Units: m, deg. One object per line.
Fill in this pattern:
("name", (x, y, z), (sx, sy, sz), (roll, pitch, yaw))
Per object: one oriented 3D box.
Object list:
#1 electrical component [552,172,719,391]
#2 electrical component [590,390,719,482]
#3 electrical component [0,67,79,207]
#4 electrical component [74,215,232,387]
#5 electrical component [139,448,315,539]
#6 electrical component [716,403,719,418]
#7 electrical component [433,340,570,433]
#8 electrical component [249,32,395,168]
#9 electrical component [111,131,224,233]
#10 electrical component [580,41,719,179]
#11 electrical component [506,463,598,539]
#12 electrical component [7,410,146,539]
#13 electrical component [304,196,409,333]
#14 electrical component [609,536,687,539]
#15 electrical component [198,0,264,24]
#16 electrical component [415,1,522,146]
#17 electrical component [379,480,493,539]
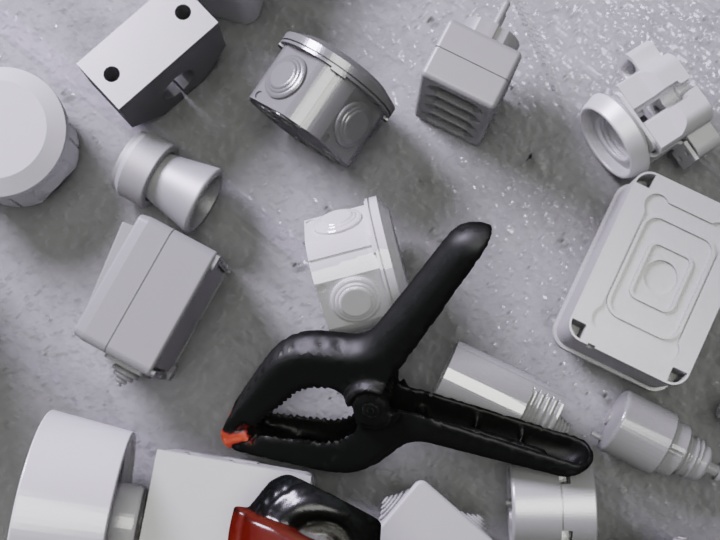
("electrical component", (0.173, 0.008, 0.646), (0.078, 0.057, 0.113), (26, 82, 4))
("electrical component", (0.179, 0.103, 0.640), (0.078, 0.040, 0.040), (27, 82, 3))
("electrical component", (-0.216, -0.080, 0.661), (0.080, 0.051, 0.080), (0, 81, 0))
("electrical component", (-0.128, 0.022, 0.641), (0.061, 0.061, 0.096), (28, 82, 4))
("electrical component", (-0.083, 0.184, 0.616), (0.089, 0.061, 0.150), (10, 82, 1))
("electrical component", (0.244, 0.095, 0.640), (0.062, 0.043, 0.043), (30, 82, 5))
("electrical component", (0.087, 0.079, 0.642), (0.081, 0.043, 0.043), (25, 82, 4))
("electrical component", (-0.023, -0.103, 0.652), (0.080, 0.080, 0.051), (34, 88, 5))
("electrical component", (-0.118, -0.055, 0.661), (0.055, 0.045, 0.045), (29, 82, 4))
("electrical component", (0.174, -0.092, 0.662), (0.057, 0.058, 0.078), (-32, 83, -7))
("electrical component", (0.111, 0.137, 0.629), (0.047, 0.055, 0.055), (-2, 81, 3))
("electrical component", (-0.154, 0.137, 0.603), (0.060, 0.108, 0.108), (10, 81, -5))
("electrical component", (0.000, 0.000, 0.636), (0.051, 0.080, 0.080), (-14, 82, 3))
("electrical component", (0.183, 0.205, 0.621), (0.100, 0.048, 0.099), (8, 81, 1))
("electrical component", (-0.089, -0.223, 0.680), (0.078, 0.057, 0.113), (15, 82, 2))
("electrical component", (0.072, -0.128, 0.653), (0.047, 0.083, 0.075), (27, 82, 4))
("electrical component", (0.039, 0.182, 0.624), (0.100, 0.048, 0.099), (41, 83, 5))
